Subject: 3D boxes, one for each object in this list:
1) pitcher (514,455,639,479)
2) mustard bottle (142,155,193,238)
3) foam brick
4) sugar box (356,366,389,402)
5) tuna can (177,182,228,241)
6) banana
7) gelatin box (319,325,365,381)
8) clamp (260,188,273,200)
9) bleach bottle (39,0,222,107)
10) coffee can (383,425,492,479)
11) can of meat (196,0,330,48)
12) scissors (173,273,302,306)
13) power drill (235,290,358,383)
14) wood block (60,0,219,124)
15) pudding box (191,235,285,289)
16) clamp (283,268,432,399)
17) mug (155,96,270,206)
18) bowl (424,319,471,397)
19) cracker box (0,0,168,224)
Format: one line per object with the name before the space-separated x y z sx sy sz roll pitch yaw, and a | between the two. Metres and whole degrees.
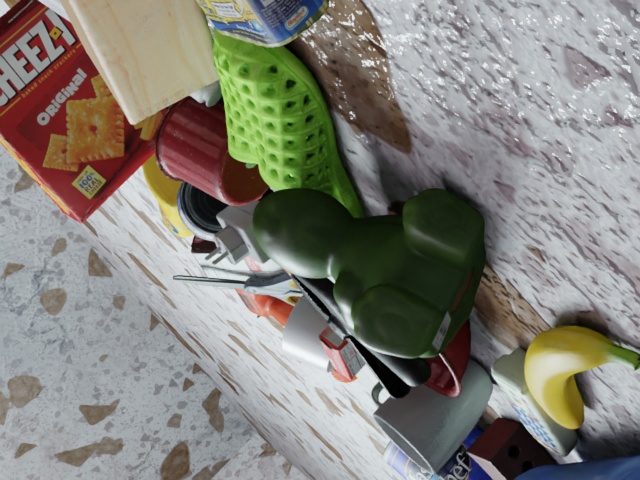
pitcher | 0.246 0.245 0.885 0.145 0.149 0.243 59 166 11
mustard bottle | -0.185 -0.055 1.384 0.096 0.058 0.191 62 172 15
foam brick | 0.201 0.228 1.089 0.078 0.053 0.051 47 167 -11
sugar box | 0.086 0.147 1.212 0.093 0.048 0.176 42 163 13
tuna can | -0.110 -0.043 1.150 0.086 0.086 0.034 46 165 -2
banana | 0.185 0.103 0.805 0.070 0.037 0.198 42 166 15
gelatin box | 0.042 0.089 1.072 0.030 0.089 0.073 37 164 29
clamp | -0.007 0.001 1.078 0.210 0.036 0.165 52 166 -12
bleach bottle | -0.185 -0.202 0.958 0.251 0.068 0.102 38 -178 11
coffee can | 0.155 0.254 1.193 0.140 0.102 0.103 40 165 22
can of meat | -0.051 -0.171 0.667 0.102 0.057 0.084 29 161 52
scissors | -0.066 0.046 1.219 0.201 0.016 0.096 13 149 -6
power drill | -0.031 0.096 1.377 0.188 0.057 0.184 37 164 31
wood block | -0.146 -0.189 0.787 0.091 0.090 0.206 57 172 25
pudding box | -0.083 0.022 1.242 0.114 0.039 0.090 1 150 17
clamp | 0.030 0.075 0.939 0.171 0.039 0.120 47 162 17
mug | -0.086 -0.075 0.981 0.082 0.093 0.117 29 158 34
bowl | 0.083 0.066 0.960 0.162 0.055 0.162 42 166 13
cracker box | -0.277 -0.151 1.164 0.072 0.164 0.213 23 154 53
